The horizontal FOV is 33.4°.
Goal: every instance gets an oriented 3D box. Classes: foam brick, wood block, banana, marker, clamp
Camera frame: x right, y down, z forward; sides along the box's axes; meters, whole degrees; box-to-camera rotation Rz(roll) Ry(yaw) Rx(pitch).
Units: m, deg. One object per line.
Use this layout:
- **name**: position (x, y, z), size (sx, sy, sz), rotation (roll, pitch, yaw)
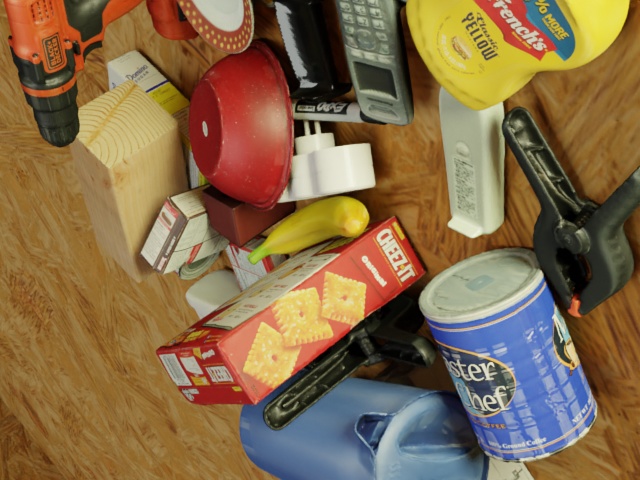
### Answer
- **foam brick**: position (-0.073, -0.040, 1.095), size (0.053, 0.078, 0.051), rotation (31, 145, 38)
- **wood block**: position (-0.204, -0.060, 1.169), size (0.090, 0.090, 0.206), rotation (43, 155, 27)
- **banana**: position (0.001, -0.011, 1.022), size (0.037, 0.069, 0.198), rotation (44, 151, -15)
- **marker**: position (0.016, -0.112, 0.927), size (0.121, 0.020, 0.020), rotation (10, 129, 44)
- **clamp**: position (0.035, 0.099, 0.964), size (0.036, 0.165, 0.210), rotation (61, -165, -9)
- **clamp**: position (0.192, -0.011, 0.752), size (0.120, 0.039, 0.171), rotation (27, 148, 49)

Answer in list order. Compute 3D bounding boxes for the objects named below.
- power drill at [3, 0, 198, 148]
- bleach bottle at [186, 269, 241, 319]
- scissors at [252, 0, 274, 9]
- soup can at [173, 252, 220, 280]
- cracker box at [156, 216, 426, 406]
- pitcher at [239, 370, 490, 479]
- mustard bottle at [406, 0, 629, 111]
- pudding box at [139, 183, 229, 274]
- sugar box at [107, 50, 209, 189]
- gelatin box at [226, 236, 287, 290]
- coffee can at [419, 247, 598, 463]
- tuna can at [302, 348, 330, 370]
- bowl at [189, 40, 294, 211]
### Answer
- **power drill**: position (-0.205, -0.194, 1.021), size (0.057, 0.187, 0.184), rotation (36, 146, 30)
- **bleach bottle**: position (-0.079, 0.160, 1.340), size (0.103, 0.068, 0.251), rotation (19, 138, 49)
- **scissors**: position (-0.099, -0.282, 0.941), size (0.202, 0.016, 0.096), rotation (54, 152, 3)
- **soup can**: position (-0.177, -0.008, 1.306), size (0.102, 0.068, 0.068), rotation (43, 150, 22)
- **cracker box**: position (-0.029, 0.070, 0.997), size (0.072, 0.213, 0.164), rotation (60, 152, -7)
- **pitcher**: position (0.037, 0.195, 1.000), size (0.243, 0.144, 0.149), rotation (4, 108, 54)
- **mustard bottle**: position (0.136, -0.149, 0.670), size (0.096, 0.058, 0.192), rotation (58, 152, -7)
- **pudding box**: position (-0.131, -0.018, 1.149), size (0.039, 0.113, 0.090), rotation (43, 127, 17)
- **sugar box**: position (-0.167, -0.125, 1.189), size (0.176, 0.048, 0.093), rotation (47, 153, 23)
- **gelatin box**: position (-0.067, 0.031, 1.214), size (0.089, 0.030, 0.073), rotation (19, 136, 50)
- **coffee can**: position (0.152, 0.091, 0.856), size (0.103, 0.102, 0.140), rotation (6, 125, 56)
- **tuna can**: position (0.003, 0.106, 1.125), size (0.086, 0.086, 0.034), rotation (52, 150, 6)
- **bowl**: position (-0.082, -0.105, 0.998), size (0.162, 0.055, 0.162), rotation (21, 114, 61)
